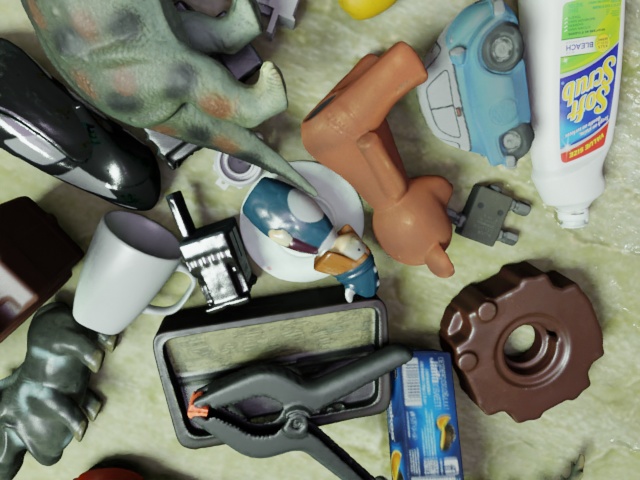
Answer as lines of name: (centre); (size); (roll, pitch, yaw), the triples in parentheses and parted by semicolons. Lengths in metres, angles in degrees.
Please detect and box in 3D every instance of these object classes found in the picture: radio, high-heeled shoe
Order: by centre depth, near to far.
high-heeled shoe: (-0.267, -0.102, 0.508); (0.249, 0.145, 0.086); (20, 65, 16)
radio: (-0.045, 0.128, 0.559); (0.230, 0.073, 0.131); (-8, 102, -5)

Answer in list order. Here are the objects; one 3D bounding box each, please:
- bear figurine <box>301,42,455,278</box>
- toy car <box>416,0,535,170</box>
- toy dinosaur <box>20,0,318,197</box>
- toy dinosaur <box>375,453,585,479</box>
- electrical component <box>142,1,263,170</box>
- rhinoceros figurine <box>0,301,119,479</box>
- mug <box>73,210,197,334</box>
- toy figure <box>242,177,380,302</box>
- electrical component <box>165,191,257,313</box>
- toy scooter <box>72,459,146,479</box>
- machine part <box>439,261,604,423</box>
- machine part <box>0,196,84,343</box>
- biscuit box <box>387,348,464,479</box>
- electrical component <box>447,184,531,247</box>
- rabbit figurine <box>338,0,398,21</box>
bear figurine: (0.078, -0.067, 0.514); (0.132, 0.120, 0.195); (-46, 105, -1)
toy car: (0.146, -0.147, 0.523); (0.103, 0.109, 0.161); (-8, 115, 17)
toy dinosaur: (-0.146, -0.172, 0.399); (0.192, 0.131, 0.404); (-18, 116, 6)
toy dinosaur: (0.102, 0.380, 0.615); (0.472, 0.105, 0.198); (-17, 99, -8)
electrical component: (-0.122, -0.149, 0.504); (0.134, 0.058, 0.114); (-39, 105, 2)
rhinoceros figurine: (-0.278, 0.157, 0.536); (0.112, 0.073, 0.190); (23, 97, -12)
mug: (-0.185, 0.041, 0.529); (0.109, 0.081, 0.107); (28, 107, -28)
toy figure: (-0.002, 0.000, 0.516); (0.154, 0.058, 0.064); (35, 69, -2)
electrical component: (-0.105, 0.004, 0.528); (0.048, 0.075, 0.119); (-17, 100, 3)
toy scooter: (-0.179, 0.303, 0.546); (0.184, 0.135, 0.075); (27, 98, -10)
machine part: (0.226, 0.115, 0.600); (0.179, 0.056, 0.179); (-2, 102, -8)
machine part: (-0.309, 0.063, 0.448); (0.201, 0.201, 0.087); (-42, 105, 2)
biscuit box: (0.108, 0.217, 0.560); (0.059, 0.062, 0.202); (1, 72, -9)
electrical component: (0.178, -0.029, 0.582); (0.094, 0.021, 0.063); (18, 98, -9)
rabbit figurine: (0.043, -0.294, 0.483); (0.162, 0.122, 0.173); (-21, 117, -12)
